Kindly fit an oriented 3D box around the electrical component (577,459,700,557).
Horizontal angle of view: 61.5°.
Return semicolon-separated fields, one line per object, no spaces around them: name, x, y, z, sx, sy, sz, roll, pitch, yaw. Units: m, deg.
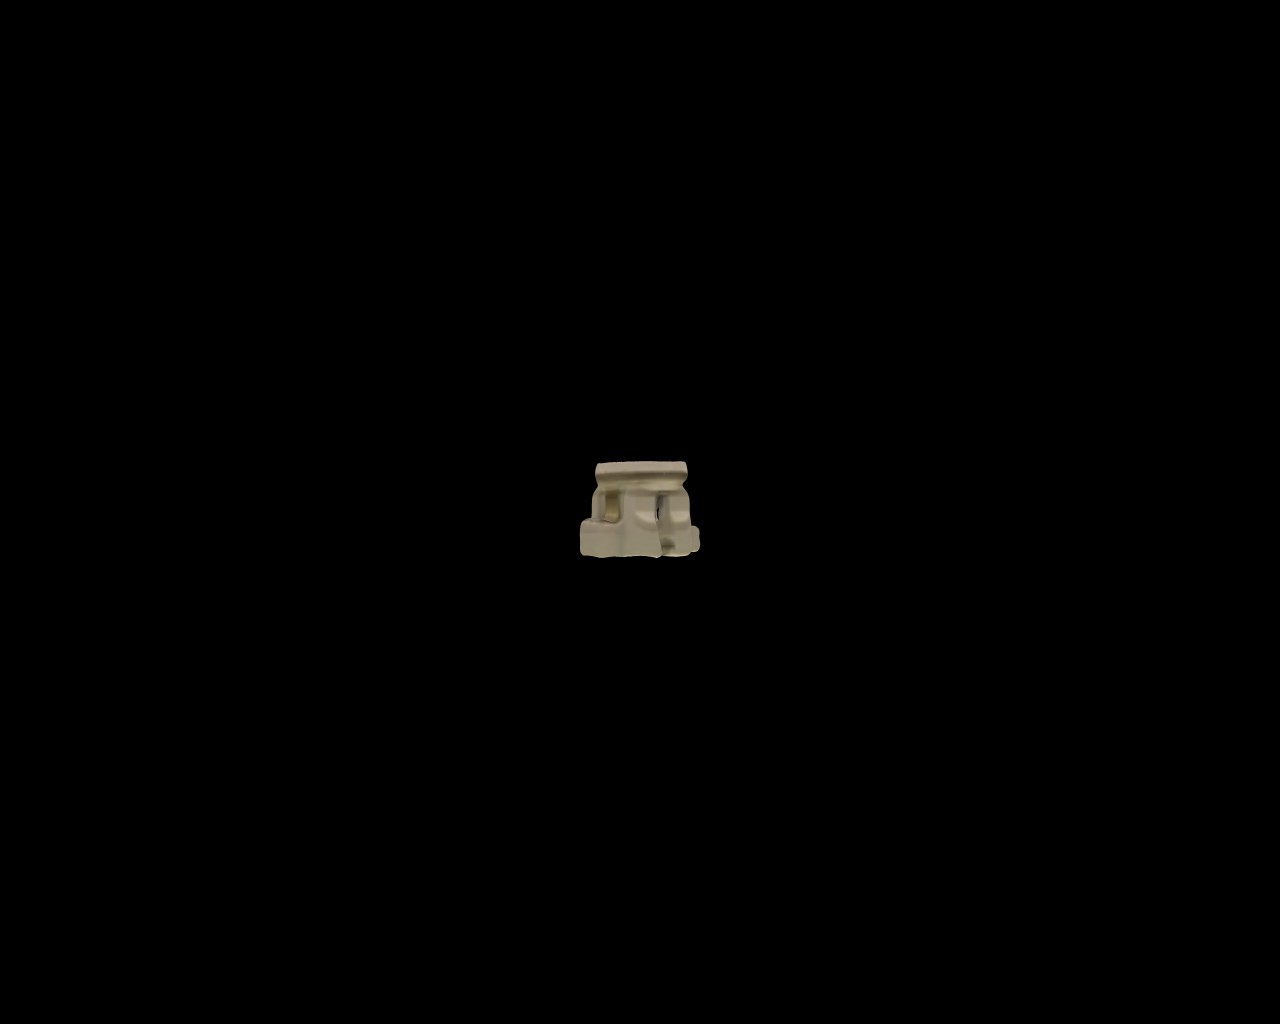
electrical component;0.001;-0.003;0.650;0.078;0.057;0.058;0;0;-37
